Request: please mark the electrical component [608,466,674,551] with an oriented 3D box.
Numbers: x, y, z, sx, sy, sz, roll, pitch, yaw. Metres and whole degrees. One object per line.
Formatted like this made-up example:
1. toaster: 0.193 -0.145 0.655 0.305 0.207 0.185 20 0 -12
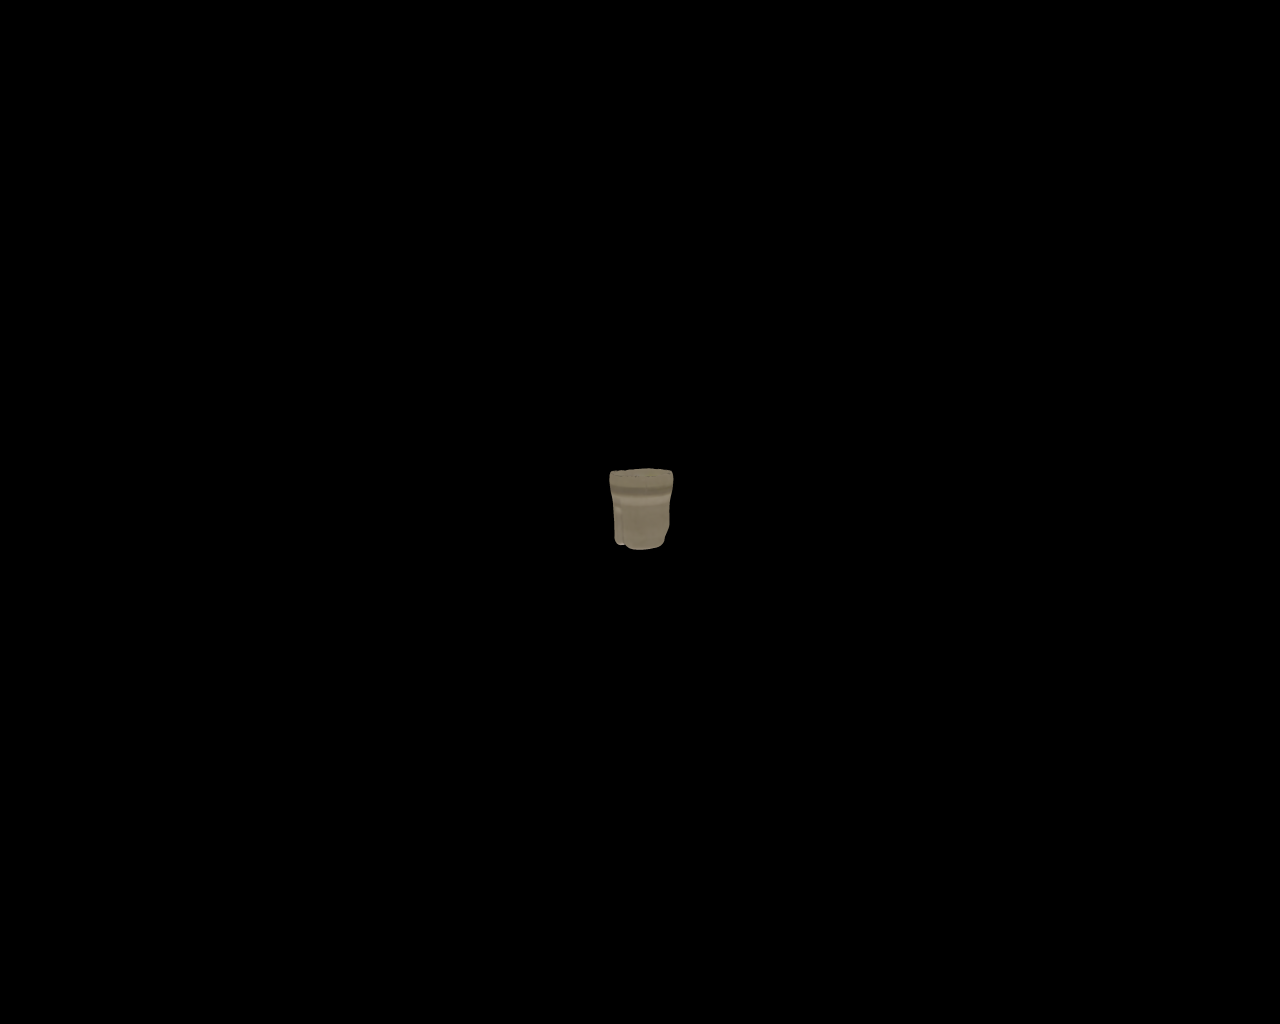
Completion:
1. electrical component: 0.001 -0.003 0.650 0.040 0.046 0.040 0 9 0
